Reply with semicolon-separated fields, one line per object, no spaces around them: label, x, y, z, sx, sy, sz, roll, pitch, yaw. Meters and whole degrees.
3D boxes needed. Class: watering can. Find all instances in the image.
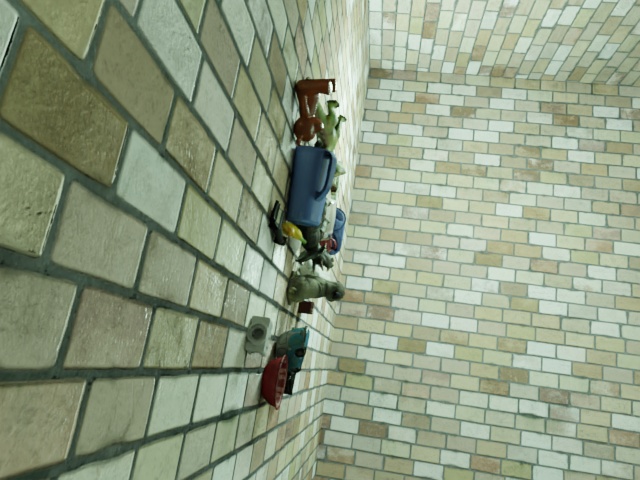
watering can;0.006;-0.102;2.024;0.350;0.104;0.223;-54;151;-79

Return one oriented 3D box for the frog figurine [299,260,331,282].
frog figurine;-0.024;0.129;1.997;0.139;0.123;0.156;-139;-142;-59

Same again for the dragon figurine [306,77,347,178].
dragon figurine;0.010;-0.351;1.791;0.404;0.122;0.247;45;45;-58
